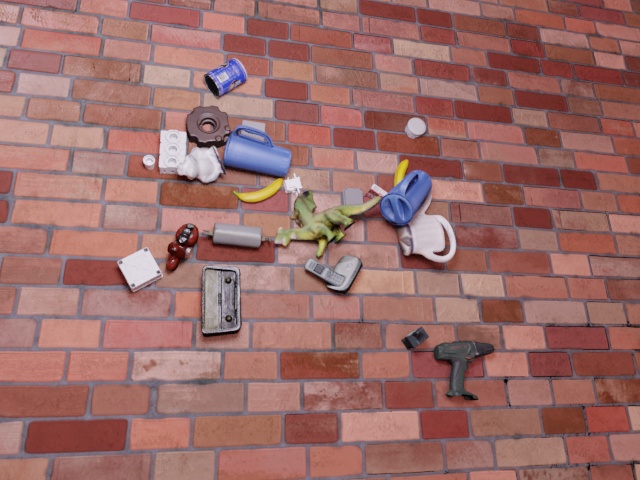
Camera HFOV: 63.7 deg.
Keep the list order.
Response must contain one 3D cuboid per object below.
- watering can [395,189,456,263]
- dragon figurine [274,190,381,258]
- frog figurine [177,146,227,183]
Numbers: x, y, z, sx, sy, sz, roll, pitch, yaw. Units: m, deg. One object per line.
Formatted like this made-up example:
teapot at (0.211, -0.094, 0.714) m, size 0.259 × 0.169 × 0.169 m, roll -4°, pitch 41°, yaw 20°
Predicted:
watering can at (0.397, -0.059, 2.005) m, size 0.225 × 0.355 × 0.101 m, roll -5°, pitch -33°, yaw -12°
dragon figurine at (0.006, -0.096, 1.905) m, size 0.414 × 0.245 × 0.120 m, roll -41°, pitch -19°, yaw -15°
frog figurine at (-0.438, -0.265, 1.866) m, size 0.160 × 0.134 × 0.125 m, roll -23°, pitch 36°, yaw -13°
